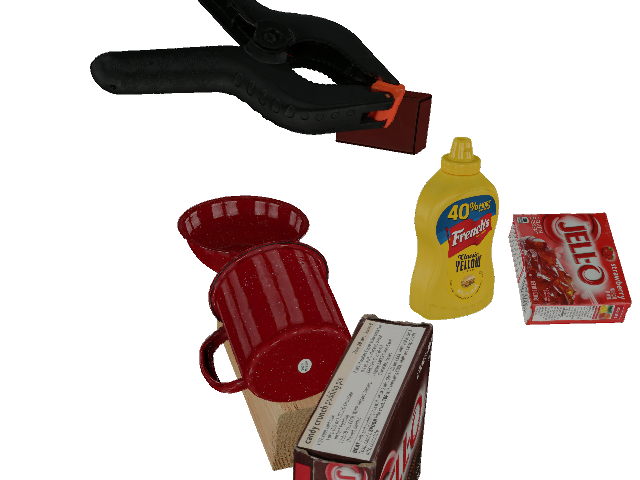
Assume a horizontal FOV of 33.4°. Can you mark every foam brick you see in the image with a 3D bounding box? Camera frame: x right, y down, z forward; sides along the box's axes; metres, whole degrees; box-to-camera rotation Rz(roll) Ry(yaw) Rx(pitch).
[{"bbox_3d":[0.059,-0.114,0.992,0.078,0.051,0.053,11,17,16],"label":"foam brick"}]

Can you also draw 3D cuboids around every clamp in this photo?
[{"bbox_3d":[-0.041,-0.100,0.604,0.171,0.120,0.039,27,-28,8],"label":"clamp"}]

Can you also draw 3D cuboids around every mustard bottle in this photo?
[{"bbox_3d":[0.144,-0.015,1.127,0.096,0.192,0.058,-11,24,-27],"label":"mustard bottle"}]

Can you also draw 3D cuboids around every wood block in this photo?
[{"bbox_3d":[-0.036,0.125,1.114,0.090,0.090,0.206,-9,42,-18],"label":"wood block"}]

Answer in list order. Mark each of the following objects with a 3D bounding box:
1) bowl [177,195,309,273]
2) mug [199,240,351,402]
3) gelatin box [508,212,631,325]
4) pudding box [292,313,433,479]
[{"bbox_3d":[-0.095,0.001,1.319,0.162,0.055,0.162,1,27,-1],"label":"bowl"},{"bbox_3d":[-0.036,0.067,0.765,0.117,0.081,0.093,-31,-43,7],"label":"mug"},{"bbox_3d":[0.184,0.019,0.794,0.073,0.089,0.030,-1,-40,-2],"label":"gelatin box"},{"bbox_3d":[0.019,0.098,0.473,0.039,0.090,0.113,9,28,12],"label":"pudding box"}]
